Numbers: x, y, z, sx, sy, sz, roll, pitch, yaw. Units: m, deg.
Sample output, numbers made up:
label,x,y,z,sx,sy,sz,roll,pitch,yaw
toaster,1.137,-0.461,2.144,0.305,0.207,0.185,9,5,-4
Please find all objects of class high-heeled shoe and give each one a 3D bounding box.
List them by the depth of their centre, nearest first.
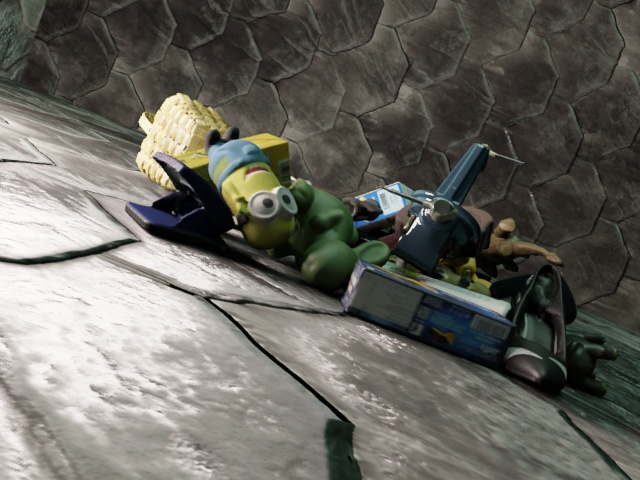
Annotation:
label,x,y,z,sx,sy,sz,roll,pitch,yaw
high-heeled shoe,0.291,0.103,0.691,0.086,0.145,0.248,22,4,11

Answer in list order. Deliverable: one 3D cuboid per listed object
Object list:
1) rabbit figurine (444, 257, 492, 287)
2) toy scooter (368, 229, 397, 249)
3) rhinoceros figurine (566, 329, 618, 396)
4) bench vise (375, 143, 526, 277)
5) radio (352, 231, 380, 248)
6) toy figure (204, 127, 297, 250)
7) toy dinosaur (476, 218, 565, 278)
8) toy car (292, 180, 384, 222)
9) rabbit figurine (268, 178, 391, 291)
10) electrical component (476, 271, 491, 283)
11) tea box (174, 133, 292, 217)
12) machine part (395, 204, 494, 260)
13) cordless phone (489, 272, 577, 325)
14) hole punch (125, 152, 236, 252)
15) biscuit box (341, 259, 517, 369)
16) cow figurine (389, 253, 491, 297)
label,x,y,z,sx,sy,sz,roll,pitch,yaw
rabbit figurine,0.280,0.089,1.074,0.173,0.122,0.162,37,-1,10
toy scooter,0.128,0.022,1.083,0.135,0.075,0.184,-19,8,-39
rhinoceros figurine,0.362,0.164,0.800,0.112,0.073,0.190,12,7,8
bench vise,0.191,-0.057,0.796,0.129,0.240,0.223,30,-13,24
radio,-0.002,-0.003,0.934,0.230,0.073,0.131,23,6,-4
toy figure,-0.092,-0.069,0.708,0.180,0.082,0.089,54,-17,28
toy dinosaur,0.335,0.016,1.268,0.472,0.105,0.198,13,-19,39
toy car,0.011,-0.065,0.914,0.202,0.053,0.089,20,9,29
rabbit figurine,0.008,0.020,0.736,0.159,0.121,0.170,27,22,-21
electrical component,0.343,0.105,1.193,0.047,0.074,0.119,20,9,-32
tea box,-0.131,-0.094,0.819,0.169,0.098,0.068,-20,32,-31
machine part,0.222,-0.019,0.972,0.179,0.056,0.179,3,22,-1
cordless phone,0.406,0.138,0.978,0.184,0.089,0.147,34,-36,-32
hole punch,-0.169,-0.049,0.686,0.115,0.092,0.142,22,1,-40
biscuit box,0.130,0.089,0.653,0.203,0.059,0.063,22,6,-6
cow figurine,0.196,0.071,0.917,0.195,0.085,0.127,20,7,17
